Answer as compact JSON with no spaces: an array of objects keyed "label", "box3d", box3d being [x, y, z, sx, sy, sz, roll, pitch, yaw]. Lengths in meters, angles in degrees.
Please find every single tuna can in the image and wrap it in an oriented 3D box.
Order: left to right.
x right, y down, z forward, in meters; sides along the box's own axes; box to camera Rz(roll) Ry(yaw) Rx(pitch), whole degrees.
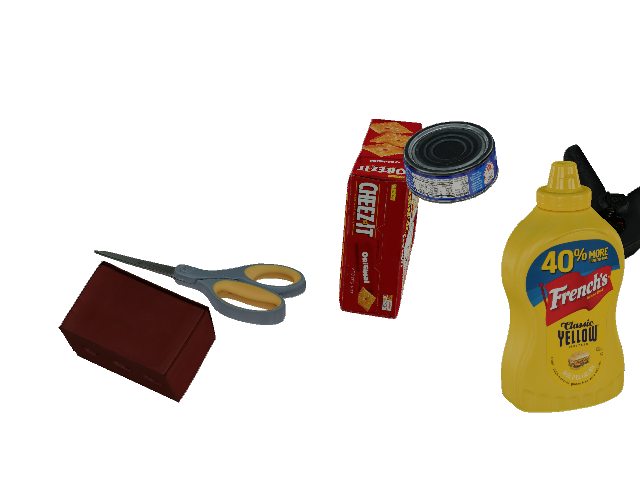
[{"label":"tuna can","box3d":[0.119,-0.073,0.980,0.086,0.034,0.086,-9,38,7]}]

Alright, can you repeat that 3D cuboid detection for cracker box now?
[{"label":"cracker box","box3d":[0.071,-0.032,1.225,0.072,0.164,0.213,6,23,8]}]

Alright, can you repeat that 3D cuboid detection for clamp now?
[{"label":"clamp","box3d":[0.294,-0.038,1.111,0.120,0.039,0.171,18,45,21]}]

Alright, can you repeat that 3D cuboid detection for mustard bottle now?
[{"label":"mustard bottle","box3d":[0.188,0.034,0.826,0.096,0.192,0.058,-7,15,-13]}]

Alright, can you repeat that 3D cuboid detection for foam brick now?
[{"label":"foam brick","box3d":[-0.113,0.058,0.671,0.078,0.051,0.053,22,-25,14]}]

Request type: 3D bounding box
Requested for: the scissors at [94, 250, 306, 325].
[{"label":"scissors","box3d":[-0.097,0.027,0.927,0.202,0.016,0.096,22,32,37]}]
